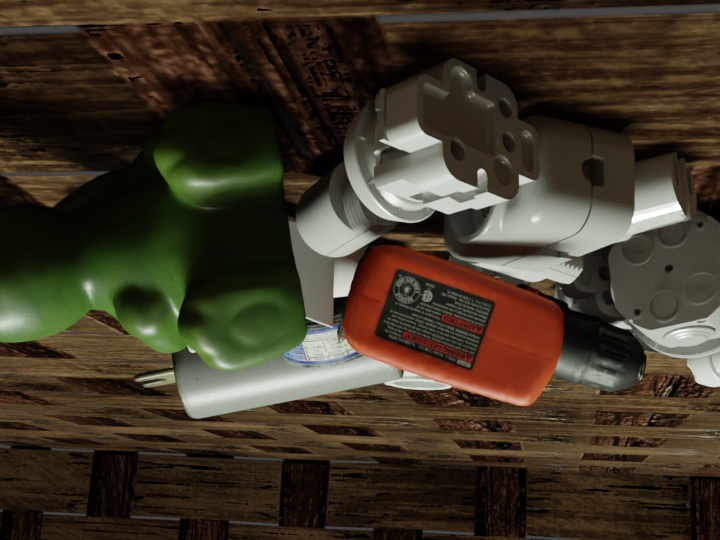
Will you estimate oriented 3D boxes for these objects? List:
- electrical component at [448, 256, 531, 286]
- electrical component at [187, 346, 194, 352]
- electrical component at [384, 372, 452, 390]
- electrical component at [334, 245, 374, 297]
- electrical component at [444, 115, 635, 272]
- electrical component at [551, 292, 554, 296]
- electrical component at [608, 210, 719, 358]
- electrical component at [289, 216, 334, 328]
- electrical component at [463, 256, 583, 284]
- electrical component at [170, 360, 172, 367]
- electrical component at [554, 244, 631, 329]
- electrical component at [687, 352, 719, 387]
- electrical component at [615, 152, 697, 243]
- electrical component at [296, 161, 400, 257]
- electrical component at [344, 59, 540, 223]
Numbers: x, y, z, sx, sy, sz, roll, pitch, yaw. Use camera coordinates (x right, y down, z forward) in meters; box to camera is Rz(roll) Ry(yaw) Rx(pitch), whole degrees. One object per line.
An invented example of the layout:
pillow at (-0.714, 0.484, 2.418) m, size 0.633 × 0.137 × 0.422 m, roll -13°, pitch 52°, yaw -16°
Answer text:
electrical component at (0.083, 0.017, 0.761) m, size 0.064 × 0.042 × 0.081 m, roll 4°, pitch 167°, yaw -19°
electrical component at (-0.089, 0.011, 0.743) m, size 0.077 × 0.065 × 0.047 m, roll -22°, pitch -179°, yaw -31°
electrical component at (0.054, 0.072, 0.946) m, size 0.095 × 0.059 × 0.054 m, roll 15°, pitch 162°, yaw -38°
electrical component at (0.000, 0.000, 0.713) m, size 0.065 × 0.044 × 0.044 m, roll 7°, pitch 166°, yaw -31°
electrical component at (0.081, -0.036, 0.523) m, size 0.059 × 0.053 × 0.095 m, roll 9°, pitch 165°, yaw -21°
electrical component at (0.174, 0.035, 0.806) m, size 0.062 × 0.048 × 0.048 m, roll 5°, pitch 167°, yaw -32°
electrical component at (0.185, 0.007, 0.618) m, size 0.080 × 0.080 × 0.051 m, roll -6°, pitch 159°, yaw 32°
electrical component at (-0.062, -0.002, 0.657) m, size 0.099 × 0.064 × 0.099 m, roll 7°, pitch 176°, yaw 0°
electrical component at (0.096, -0.016, 0.619) m, size 0.081 × 0.043 × 0.043 m, roll 15°, pitch 162°, yaw -40°
electrical component at (-0.103, 0.071, 0.983) m, size 0.109 × 0.056 × 0.109 m, roll 11°, pitch 164°, yaw -29°
electrical component at (0.160, 0.012, 0.690) m, size 0.078 × 0.058 × 0.057 m, roll 7°, pitch 162°, yaw -14°
electrical component at (0.322, 0.078, 0.944) m, size 0.043 × 0.043 × 0.062 m, roll 9°, pitch 164°, yaw -20°
electrical component at (0.140, -0.037, 0.538) m, size 0.046 × 0.040 × 0.040 m, roll -14°, pitch 159°, yaw 34°
electrical component at (0.000, -0.036, 0.559) m, size 0.043 × 0.043 × 0.081 m, roll 9°, pitch 165°, yaw -21°
electrical component at (0.031, -0.053, 0.463) m, size 0.078 × 0.058 × 0.057 m, roll 16°, pitch 158°, yaw -42°
